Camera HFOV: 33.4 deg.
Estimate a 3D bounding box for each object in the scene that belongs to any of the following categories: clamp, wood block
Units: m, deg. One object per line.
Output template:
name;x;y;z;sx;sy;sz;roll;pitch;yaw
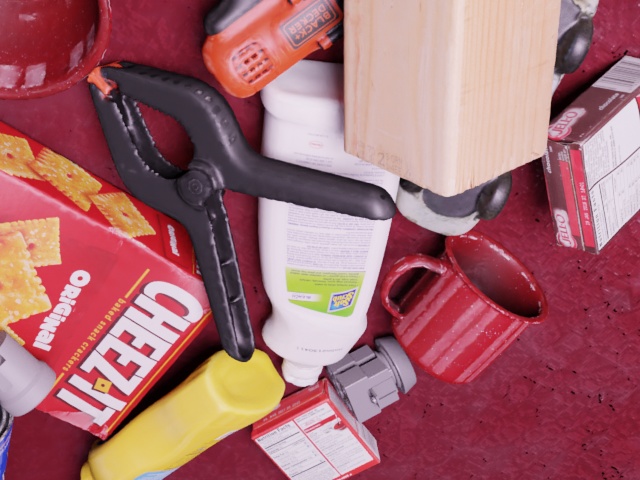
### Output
clamp;-0.061;-0.041;0.681;0.165;0.036;0.210;-38;90;29
wood block;0.073;-0.142;0.589;0.090;0.090;0.206;-23;126;-35

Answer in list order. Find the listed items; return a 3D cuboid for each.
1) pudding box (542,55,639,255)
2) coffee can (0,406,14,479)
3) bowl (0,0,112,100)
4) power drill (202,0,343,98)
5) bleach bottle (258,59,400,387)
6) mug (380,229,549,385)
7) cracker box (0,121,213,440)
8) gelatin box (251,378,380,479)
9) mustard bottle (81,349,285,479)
pudding box;0.197;-0.058;0.720;0.113;0.039;0.090;-38;129;-29
coffee can;-0.292;0.183;0.812;0.102;0.103;0.140;9;120;-12
bowl;-0.194;-0.159;0.620;0.162;0.055;0.162;5;139;4
power drill;-0.027;-0.201;0.623;0.184;0.057;0.187;-37;117;2
bleach bottle;-0.005;0.001;0.756;0.102;0.068;0.251;6;124;-6
mug;0.096;0.047;0.779;0.117;0.093;0.082;23;122;-26
cracker box;-0.196;0.030;0.746;0.213;0.072;0.164;32;114;-24
gelatin box;-0.004;0.163;0.876;0.073;0.030;0.089;-29;121;13
mustard bottle;-0.121;0.153;0.821;0.192;0.096;0.058;-37;79;25
